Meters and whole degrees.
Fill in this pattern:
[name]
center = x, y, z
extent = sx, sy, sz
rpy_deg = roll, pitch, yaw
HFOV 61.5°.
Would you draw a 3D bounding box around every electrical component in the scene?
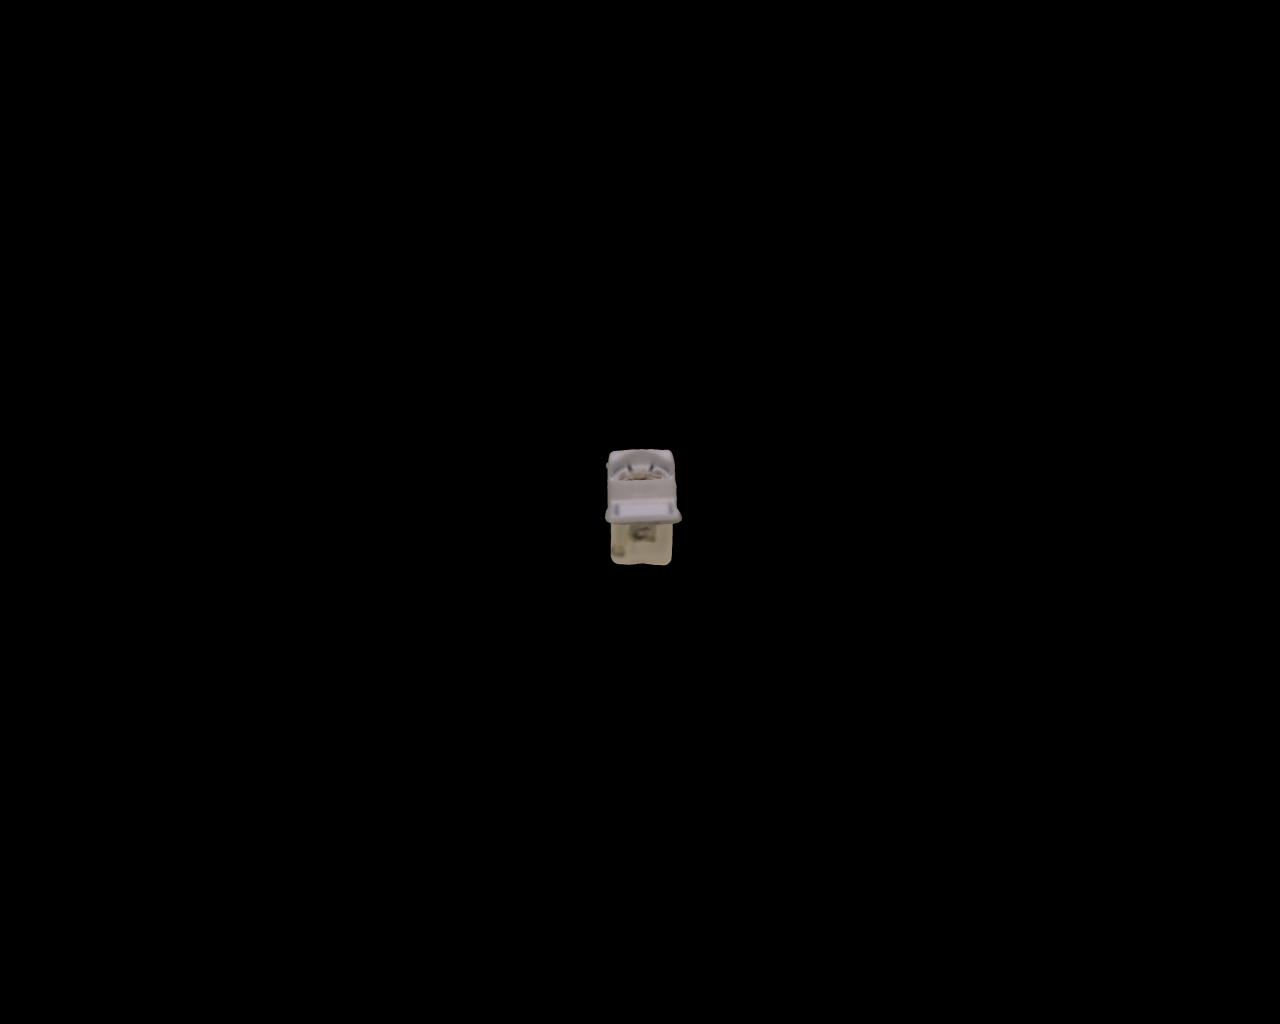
[electrical component]
center = 0.001, -0.003, 0.650
extent = 0.042, 0.063, 0.081
rpy_deg = 0, 29, 0
